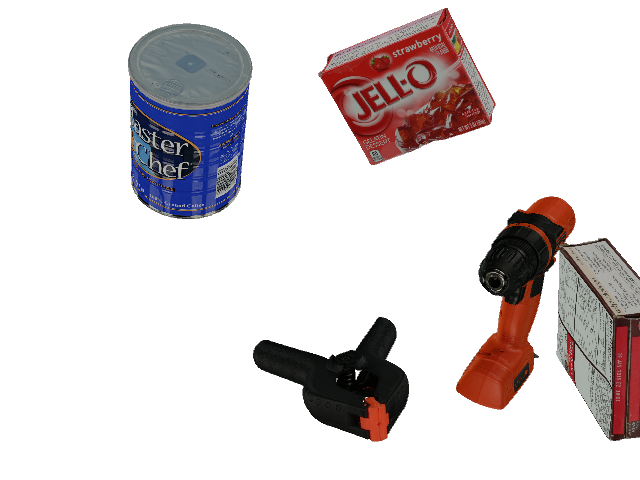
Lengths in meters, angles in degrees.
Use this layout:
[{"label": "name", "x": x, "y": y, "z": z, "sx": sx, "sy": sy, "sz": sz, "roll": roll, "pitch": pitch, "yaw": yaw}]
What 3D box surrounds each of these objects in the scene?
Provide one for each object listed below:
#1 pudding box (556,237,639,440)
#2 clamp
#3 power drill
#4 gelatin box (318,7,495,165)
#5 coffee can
[{"label": "pudding box", "x": 0.187, "y": 0.061, "z": 0.692, "sx": 0.039, "sy": 0.090, "sz": 0.113, "roll": -6, "pitch": 24, "yaw": -5}, {"label": "clamp", "x": 0.010, "y": 0.105, "z": 0.820, "sx": 0.120, "sy": 0.039, "sz": 0.171, "roll": -13, "pitch": 16, "yaw": -1}, {"label": "power drill", "x": 0.181, "y": 0.064, "z": 1.013, "sx": 0.057, "sy": 0.188, "sz": 0.184, "roll": 23, "pitch": 30, "yaw": 22}, {"label": "gelatin box", "x": 0.054, "y": -0.095, "z": 0.672, "sx": 0.089, "sy": 0.073, "sz": 0.030, "roll": -17, "pitch": 29, "yaw": 28}, {"label": "coffee can", "x": -0.116, "y": -0.103, "z": 0.935, "sx": 0.102, "sy": 0.103, "sz": 0.140, "roll": 0, "pitch": -40, "yaw": -9}]
